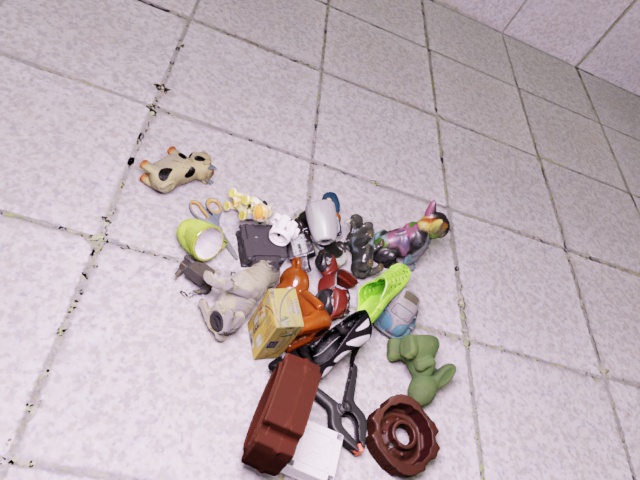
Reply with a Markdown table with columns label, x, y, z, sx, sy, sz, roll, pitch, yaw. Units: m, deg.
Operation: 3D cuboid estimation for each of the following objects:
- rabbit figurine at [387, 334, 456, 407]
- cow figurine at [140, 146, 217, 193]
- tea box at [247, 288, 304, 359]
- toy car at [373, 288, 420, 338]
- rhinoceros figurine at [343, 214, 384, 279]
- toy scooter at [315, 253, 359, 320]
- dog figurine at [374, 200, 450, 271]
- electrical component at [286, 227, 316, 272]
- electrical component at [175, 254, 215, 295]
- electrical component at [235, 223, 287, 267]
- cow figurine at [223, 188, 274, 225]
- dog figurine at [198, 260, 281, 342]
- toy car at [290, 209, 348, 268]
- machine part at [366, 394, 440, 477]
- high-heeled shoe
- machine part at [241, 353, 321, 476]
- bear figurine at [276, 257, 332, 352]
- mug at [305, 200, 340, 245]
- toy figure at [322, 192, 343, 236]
| label | x | y | z | sx | sy | sz | roll | pitch | yaw |
| --- | --- | --- | --- | --- | --- | --- | --- | --- | --- |
| rabbit figurine | 0.250 | 0.327 | 1.340 | 0.159 | 0.121 | 0.170 | 8 | 70 | -31 |
| cow figurine | -0.362 | -0.183 | 1.417 | 0.127 | 0.085 | 0.195 | 38 | 44 | 12 |
| tea box | -0.102 | 0.189 | 1.201 | 0.068 | 0.169 | 0.098 | 2 | 56 | -27 |
| toy car | 0.220 | 0.182 | 1.422 | 0.109 | 0.103 | 0.162 | 37 | 49 | 1 |
| rhinoceros figurine | 0.118 | 0.016 | 1.503 | 0.073 | 0.112 | 0.190 | 22 | 57 | -46 |
| toy scooter | 0.047 | 0.128 | 1.393 | 0.135 | 0.075 | 0.184 | 25 | 53 | -38 |
| dog figurine | 0.259 | -0.018 | 1.521 | 0.191 | 0.219 | 0.108 | 8 | 48 | -23 |
| electrical component | -0.048 | 0.033 | 1.413 | 0.075 | 0.047 | 0.119 | -19 | 75 | 0 |
| electrical component | -0.295 | 0.084 | 1.273 | 0.102 | 0.045 | 0.078 | 34 | 19 | -3 |
| electrical component | -0.150 | 0.024 | 1.383 | 0.115 | 0.058 | 0.134 | -1 | 55 | -26 |
| cow figurine | -0.170 | -0.080 | 1.406 | 0.098 | 0.068 | 0.168 | 11 | 12 | -46 |
| dog figurine | -0.171 | 0.137 | 1.257 | 0.121 | 0.172 | 0.190 | 27 | 19 | 36 |
| toy car | -0.003 | -0.004 | 1.484 | 0.073 | 0.056 | 0.202 | -31 | 71 | -33 |
| machine part | 0.186 | 0.448 | 1.228 | 0.179 | 0.056 | 0.179 | 14 | 51 | -18 |
| high-heeled shoe | 0.007 | 0.232 | 1.228 | 0.249 | 0.145 | 0.086 | -1 | 20 | -27 |
| machine part | -0.080 | 0.344 | 1.069 | 0.087 | 0.201 | 0.201 | 25 | 48 | -4 |
| bear figurine | -0.059 | 0.147 | 1.289 | 0.132 | 0.120 | 0.196 | -15 | 62 | -38 |
| mug | 0.013 | -0.040 | 1.438 | 0.109 | 0.081 | 0.107 | 24 | 53 | -52 |
| toy figure | 0.035 | -0.070 | 1.552 | 0.064 | 0.058 | 0.154 | 31 | 39 | -35 |
